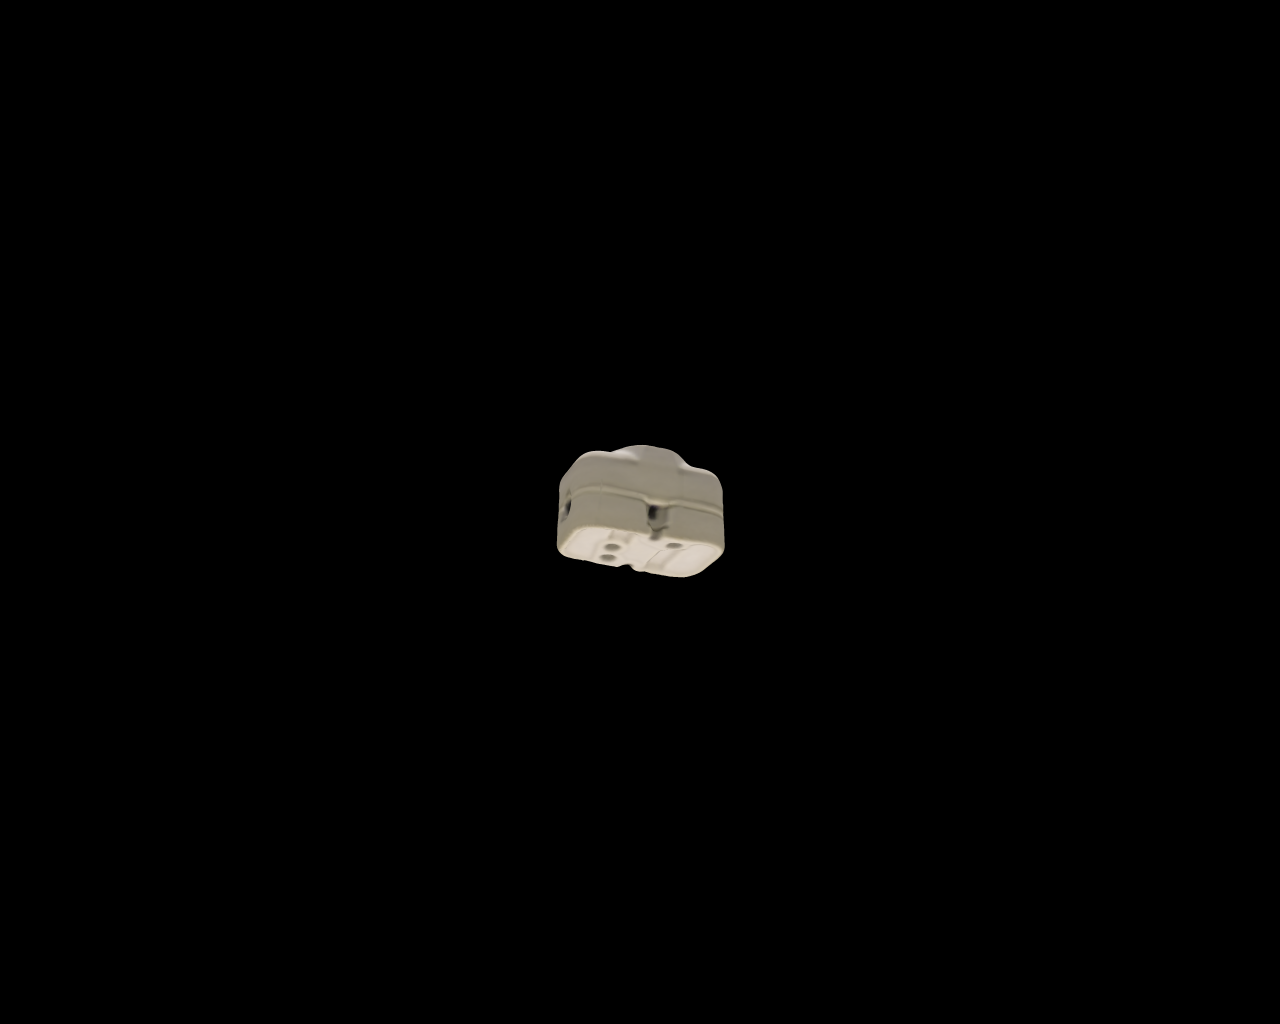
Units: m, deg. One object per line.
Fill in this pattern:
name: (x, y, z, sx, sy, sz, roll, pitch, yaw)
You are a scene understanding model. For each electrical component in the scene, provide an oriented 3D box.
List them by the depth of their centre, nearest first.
electrical component: (0.001, -0.003, 0.650, 0.095, 0.059, 0.053, 10, -28, -20)
